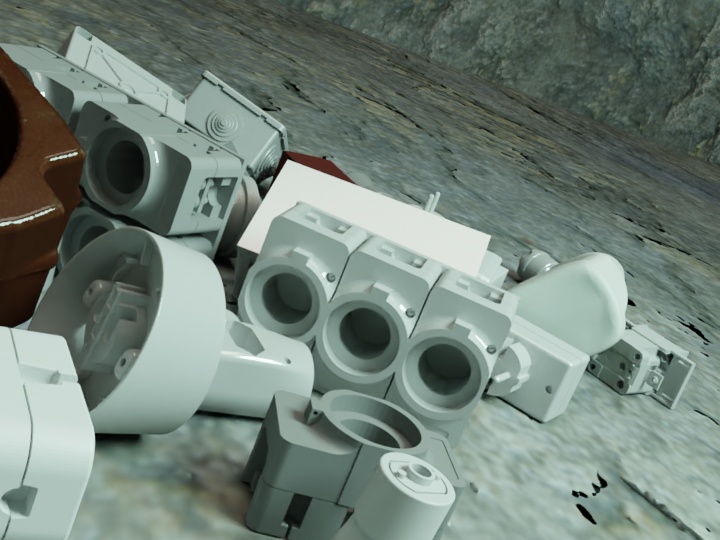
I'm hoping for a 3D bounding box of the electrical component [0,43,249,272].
[{"bbox_3d":[-0.173,-0.059,0.670,0.186,0.105,0.060,30,19,25],"label":"electrical component"}]

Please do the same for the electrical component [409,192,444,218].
[{"bbox_3d":[0.050,-0.032,0.916,0.052,0.073,0.138,26,18,14],"label":"electrical component"}]

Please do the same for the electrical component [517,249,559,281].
[{"bbox_3d":[0.179,0.007,1.022,0.035,0.035,0.061,8,24,-39],"label":"electrical component"}]

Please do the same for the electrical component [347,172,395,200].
[{"bbox_3d":[0.005,-0.060,0.995,0.045,0.045,0.055,10,21,-35],"label":"electrical component"}]

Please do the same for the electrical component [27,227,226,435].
[{"bbox_3d":[-0.110,0.030,0.501,0.064,0.099,0.099,16,17,-37],"label":"electrical component"}]

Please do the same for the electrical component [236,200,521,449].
[{"bbox_3d":[0.007,0.032,0.641,0.150,0.089,0.061,24,17,7],"label":"electrical component"}]

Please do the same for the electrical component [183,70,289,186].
[{"bbox_3d":[-0.114,-0.123,0.965,0.100,0.048,0.099,36,-7,2],"label":"electrical component"}]

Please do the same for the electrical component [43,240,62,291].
[{"bbox_3d":[-0.199,-0.020,0.619,0.055,0.047,0.055,20,17,-6],"label":"electrical component"}]

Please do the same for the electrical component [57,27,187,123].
[{"bbox_3d":[-0.195,-0.120,0.834,0.109,0.056,0.108,33,26,-25],"label":"electrical component"}]

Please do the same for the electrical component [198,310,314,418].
[{"bbox_3d":[-0.075,0.046,0.578,0.077,0.043,0.079,12,20,-30],"label":"electrical component"}]

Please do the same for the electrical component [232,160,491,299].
[{"bbox_3d":[0.000,0.000,0.728,0.150,0.061,0.089,21,50,5],"label":"electrical component"}]

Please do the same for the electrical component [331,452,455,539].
[{"bbox_3d":[0.012,0.110,0.449,0.044,0.065,0.044,24,17,-8],"label":"electrical component"}]

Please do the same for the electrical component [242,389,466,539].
[{"bbox_3d":[-0.003,0.094,0.500,0.089,0.055,0.050,17,18,-15],"label":"electrical component"}]

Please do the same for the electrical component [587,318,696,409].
[{"bbox_3d":[0.221,0.073,0.862,0.064,0.042,0.081,4,24,-42],"label":"electrical component"}]

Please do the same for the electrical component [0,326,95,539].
[{"bbox_3d":[-0.147,0.062,0.423,0.059,0.053,0.095,12,19,-29],"label":"electrical component"}]

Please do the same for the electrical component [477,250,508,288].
[{"bbox_3d":[0.070,0.017,0.810,0.061,0.061,0.096,24,17,8],"label":"electrical component"}]

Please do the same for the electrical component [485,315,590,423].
[{"bbox_3d":[0.099,0.064,0.729,0.083,0.047,0.076,30,19,25],"label":"electrical component"}]
